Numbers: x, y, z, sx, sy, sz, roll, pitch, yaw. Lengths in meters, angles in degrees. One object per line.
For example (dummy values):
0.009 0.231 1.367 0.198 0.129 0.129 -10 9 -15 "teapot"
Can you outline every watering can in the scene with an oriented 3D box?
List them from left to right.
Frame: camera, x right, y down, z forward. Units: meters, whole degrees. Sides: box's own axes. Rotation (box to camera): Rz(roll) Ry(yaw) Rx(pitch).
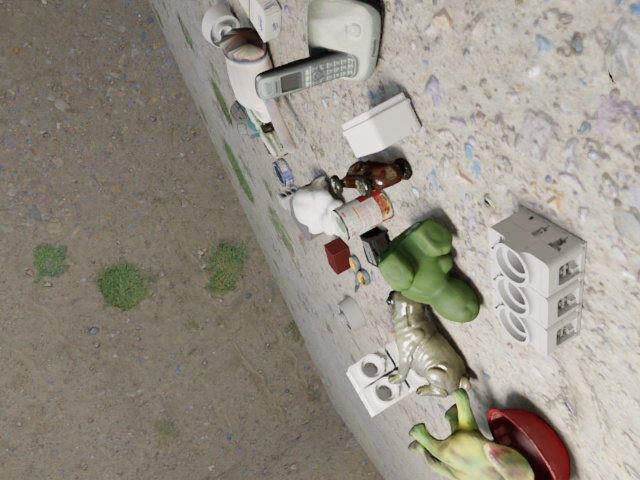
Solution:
-0.147 -0.371 1.235 0.354 0.104 0.219 53 163 39 "watering can"

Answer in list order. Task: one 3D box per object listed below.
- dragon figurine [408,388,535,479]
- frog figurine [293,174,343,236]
0.277 0.410 0.888 0.246 0.123 0.401 45 161 36 "dragon figurine"
0.004 -0.062 1.236 0.134 0.123 0.163 108 149 -45 "frog figurine"
